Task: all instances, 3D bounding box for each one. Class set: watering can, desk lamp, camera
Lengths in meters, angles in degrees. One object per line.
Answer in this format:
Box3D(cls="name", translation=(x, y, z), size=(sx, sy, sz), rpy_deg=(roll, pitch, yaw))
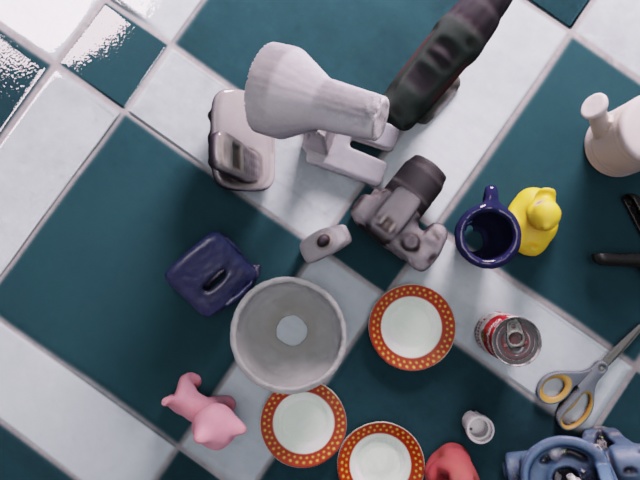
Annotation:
Box3D(cls="watering can", translation=(0.444, -0.150, 0.784), size=(0.173, 0.194, 0.101), rpy_deg=(-2, 88, 1))
Box3D(cls="desk lamp", translation=(0.012, -0.168, 0.781), size=(0.203, 0.213, 0.118), rpy_deg=(19, 88, 2))
Box3D(cls="camera", translation=(0.134, -0.045, 0.831), size=(0.143, 0.101, 0.137), rpy_deg=(38, 89, 2))

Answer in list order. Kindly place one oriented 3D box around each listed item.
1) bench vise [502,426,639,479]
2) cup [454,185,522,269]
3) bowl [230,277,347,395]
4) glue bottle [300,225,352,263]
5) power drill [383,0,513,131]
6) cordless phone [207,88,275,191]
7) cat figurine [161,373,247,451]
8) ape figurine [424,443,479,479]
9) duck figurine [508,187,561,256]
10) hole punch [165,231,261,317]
Box3D(cls="bench vise", translation=(0.366, 0.307, 0.755), size=(0.207, 0.219, 0.121), rpy_deg=(-28, 87, 0))
Box3D(cls="cup", translation=(0.234, -0.017, 0.831), size=(0.091, 0.095, 0.118), rpy_deg=(4, 88, 1))
Box3D(cls="bowl", translation=(-0.044, 0.136, 0.839), size=(0.167, 0.074, 0.167), rpy_deg=(0, 88, 1))
Box3D(cls="glue bottle", translation=(0.007, 0.003, 0.794), size=(0.078, 0.173, 0.037), rpy_deg=(-27, 87, 0))
Box3D(cls="power drill", translation=(0.165, -0.240, 0.784), size=(0.075, 0.208, 0.230), rpy_deg=(40, 89, 2))
Box3D(cls="cordless phone", translation=(-0.117, -0.146, 0.796), size=(0.094, 0.185, 0.148), rpy_deg=(-5, 88, 1))
Box3D(cls="cat figurine", translation=(-0.167, 0.252, 0.815), size=(0.128, 0.117, 0.067), rpy_deg=(29, 89, 2))
Box3D(cls="ape figurine", translation=(0.194, 0.338, 0.820), size=(0.078, 0.092, 0.076), rpy_deg=(25, 88, 2))
Box3D(cls="duck figurine", translation=(0.319, -0.029, 0.835), size=(0.077, 0.086, 0.105), rpy_deg=(11, 88, 1))
Box3D(cls="hole punch", translation=(-0.153, 0.050, 0.836), size=(0.108, 0.091, 0.101), rpy_deg=(-42, 88, -1))
